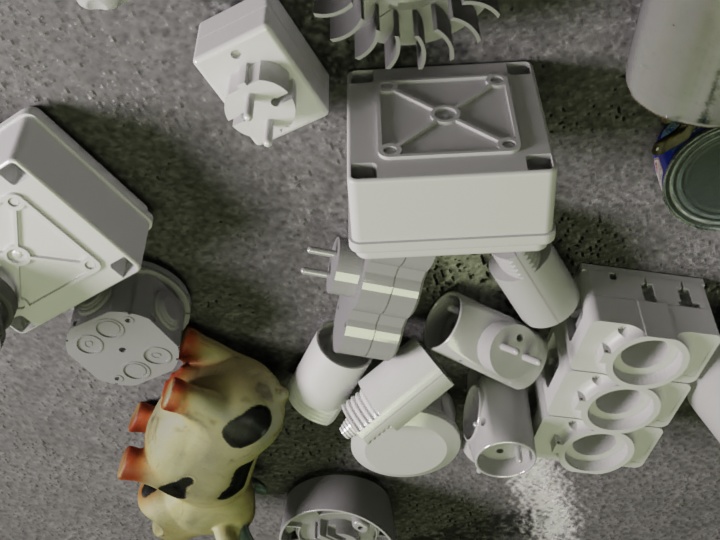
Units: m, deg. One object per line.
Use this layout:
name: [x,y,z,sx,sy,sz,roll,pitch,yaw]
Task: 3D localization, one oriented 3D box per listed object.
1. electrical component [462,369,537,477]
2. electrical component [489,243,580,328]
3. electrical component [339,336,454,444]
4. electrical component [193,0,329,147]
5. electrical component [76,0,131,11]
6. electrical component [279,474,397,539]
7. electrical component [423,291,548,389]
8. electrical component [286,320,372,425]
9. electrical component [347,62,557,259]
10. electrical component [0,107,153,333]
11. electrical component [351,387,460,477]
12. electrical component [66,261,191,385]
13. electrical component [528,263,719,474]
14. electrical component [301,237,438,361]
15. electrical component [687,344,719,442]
electrical component: [0.097,0.118,0.789,0.044,0.077,0.079,9,134,-9]
electrical component: [0.107,-0.004,0.693,0.043,0.043,0.081,-22,131,20]
electrical component: [0.020,0.088,0.741,0.081,0.043,0.043,-39,127,3]
electrical component: [-0.052,-0.097,0.575,0.047,0.076,0.065,-21,131,19]
electrical component: [-0.133,-0.163,0.539,0.035,0.035,0.061,-2,132,1]
electrical component: [-0.018,0.218,0.894,0.099,0.064,0.099,0,135,0]
electrical component: [0.094,0.051,0.728,0.077,0.079,0.043,26,87,-24]
electrical component: [-0.025,0.078,0.771,0.043,0.043,0.081,16,133,-16]
electrical component: [0.047,-0.062,0.589,0.109,0.108,0.056,-3,132,2]
electrical component: [-0.203,-0.028,0.656,0.109,0.056,0.108,-26,129,23]
electrical component: [0.033,0.114,0.803,0.080,0.051,0.080,0,134,0]
electrical component: [-0.156,0.035,0.722,0.080,0.051,0.080,0,135,0]
electrical component: [0.178,0.074,0.758,0.089,0.061,0.150,7,134,-8]
electrical component: [0.000,0.000,0.689,0.074,0.052,0.138,10,134,-10]
electrical component: [0.280,0.074,0.750,0.108,0.060,0.108,-17,133,-19]
